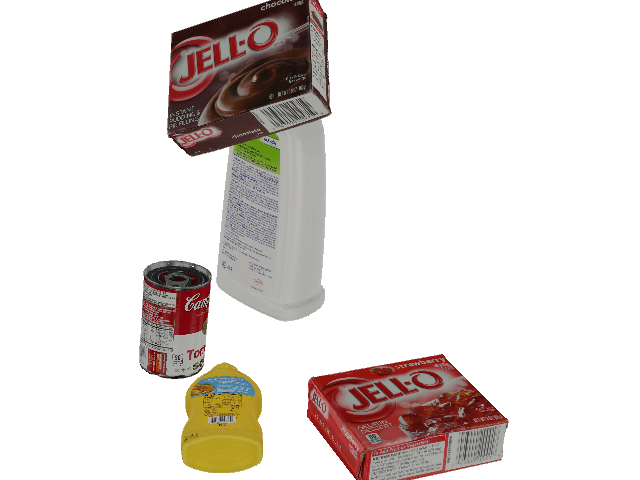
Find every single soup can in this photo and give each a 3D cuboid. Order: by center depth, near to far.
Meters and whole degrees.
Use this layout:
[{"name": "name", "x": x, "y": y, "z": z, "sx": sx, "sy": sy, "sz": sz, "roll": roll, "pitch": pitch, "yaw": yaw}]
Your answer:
[{"name": "soup can", "x": -0.148, "y": 0.080, "z": 1.078, "sx": 0.068, "sy": 0.102, "sz": 0.068, "roll": 6, "pitch": 20, "yaw": -2}]

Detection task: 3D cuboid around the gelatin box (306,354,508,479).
[{"name": "gelatin box", "x": 0.046, "y": 0.097, "z": 0.589, "sx": 0.089, "sy": 0.030, "sz": 0.073, "roll": -6, "pitch": 26, "yaw": -23}]

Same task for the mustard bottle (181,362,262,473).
[{"name": "mustard bottle", "x": -0.121, "y": 0.209, "z": 1.328, "sx": 0.096, "sy": 0.058, "sz": 0.191, "roll": -2, "pitch": 26, "yaw": -3}]

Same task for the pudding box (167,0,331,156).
[{"name": "pudding box", "x": -0.050, "y": -0.116, "z": 0.740, "sx": 0.114, "sy": 0.090, "sz": 0.039, "roll": -13, "pitch": -30, "yaw": 19}]

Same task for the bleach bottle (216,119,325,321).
[{"name": "bleach bottle", "x": -0.034, "y": -0.062, "z": 0.920, "sx": 0.103, "sy": 0.251, "sz": 0.067, "roll": 24, "pitch": 30, "yaw": 32}]
